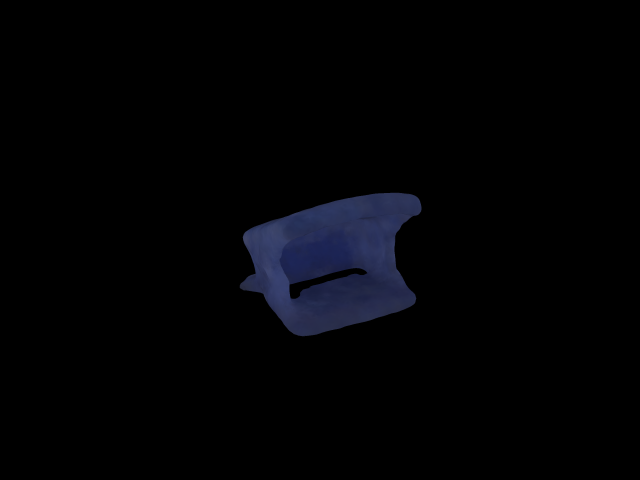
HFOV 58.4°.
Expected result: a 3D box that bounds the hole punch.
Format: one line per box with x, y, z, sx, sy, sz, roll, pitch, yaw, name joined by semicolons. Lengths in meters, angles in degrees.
0.004;0.001;0.400;0.109;0.091;0.100;-12;27;-25;hole punch
